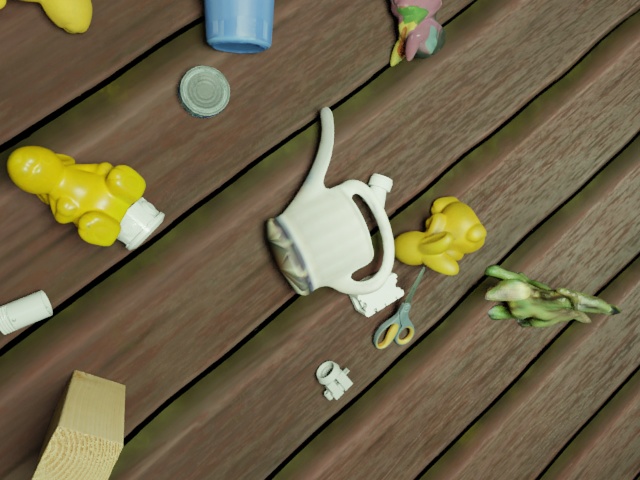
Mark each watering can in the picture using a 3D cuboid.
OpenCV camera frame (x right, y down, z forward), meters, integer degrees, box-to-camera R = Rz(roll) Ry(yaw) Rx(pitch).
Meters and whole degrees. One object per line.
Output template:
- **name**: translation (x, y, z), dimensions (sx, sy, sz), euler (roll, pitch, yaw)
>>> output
- **watering can**: translation (0.003, -0.047, 0.933), dimensions (0.226, 0.104, 0.346), euler (-26, 96, -15)

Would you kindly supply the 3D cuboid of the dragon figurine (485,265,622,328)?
- **dragon figurine**: translation (0.493, 0.138, 1.061), dimensions (0.409, 0.242, 0.122), euler (13, 87, -19)
